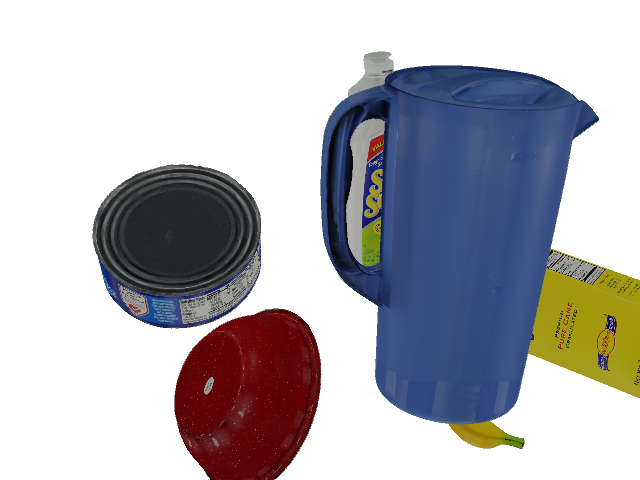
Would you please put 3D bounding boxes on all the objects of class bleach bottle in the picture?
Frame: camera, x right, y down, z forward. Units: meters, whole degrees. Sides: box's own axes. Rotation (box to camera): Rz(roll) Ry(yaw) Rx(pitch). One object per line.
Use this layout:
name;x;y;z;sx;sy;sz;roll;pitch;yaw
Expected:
bleach bottle;0.062;-0.078;1.167;0.102;0.251;0.068;-10;23;-13

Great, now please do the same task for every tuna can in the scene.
tuna can;-0.073;0.003;0.556;0.086;0.086;0.034;0;-38;-1

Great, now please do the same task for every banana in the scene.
banana;0.176;0.198;1.281;0.069;0.037;0.198;9;21;-16

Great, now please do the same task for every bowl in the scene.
bowl;-0.073;0.127;0.892;0.055;0.162;0.162;25;-16;-37

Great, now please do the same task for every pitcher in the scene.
pitcher;0.091;0.002;0.756;0.149;0.243;0.144;17;24;31

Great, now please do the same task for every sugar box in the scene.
sugar box;0.211;0.061;0.929;0.176;0.093;0.048;19;34;26
